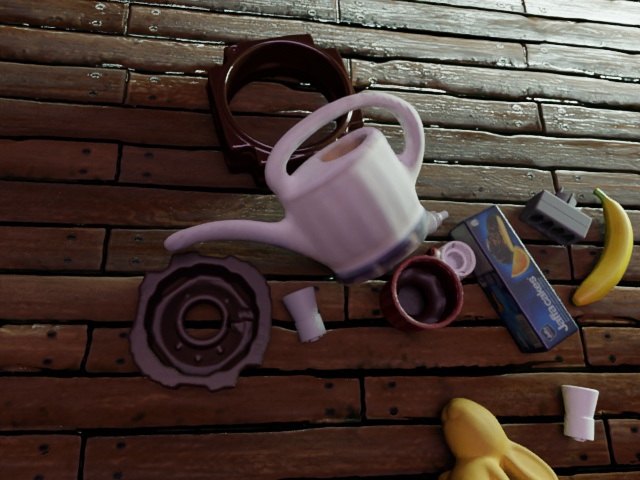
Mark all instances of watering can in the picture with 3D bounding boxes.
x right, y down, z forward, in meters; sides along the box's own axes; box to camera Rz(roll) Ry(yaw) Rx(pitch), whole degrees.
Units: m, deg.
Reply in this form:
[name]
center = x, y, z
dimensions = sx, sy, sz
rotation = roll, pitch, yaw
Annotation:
[watering can]
center = 0.002, -0.033, 0.652
dimensions = 0.349, 0.105, 0.221
rotation = -37, 112, -6
